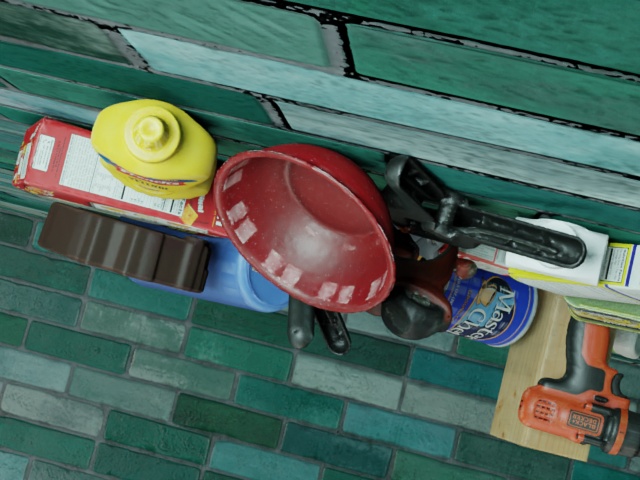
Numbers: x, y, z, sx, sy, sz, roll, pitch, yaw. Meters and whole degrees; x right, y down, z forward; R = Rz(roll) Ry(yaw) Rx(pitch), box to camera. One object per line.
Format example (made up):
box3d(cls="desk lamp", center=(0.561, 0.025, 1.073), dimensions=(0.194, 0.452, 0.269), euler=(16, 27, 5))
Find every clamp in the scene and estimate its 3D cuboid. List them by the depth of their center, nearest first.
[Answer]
box3d(cls="clamp", center=(0.094, -0.024, 0.851), dimensions=(0.164, 0.036, 0.210), euler=(26, 175, -19))
box3d(cls="clamp", center=(-0.015, 0.032, 1.031), dimensions=(0.039, 0.171, 0.120), euler=(-18, 174, 13))

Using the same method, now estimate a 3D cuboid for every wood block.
box3d(cls="wood block", center=(0.283, 0.148, 1.274), dimensions=(0.090, 0.206, 0.090), euler=(16, 175, -16))

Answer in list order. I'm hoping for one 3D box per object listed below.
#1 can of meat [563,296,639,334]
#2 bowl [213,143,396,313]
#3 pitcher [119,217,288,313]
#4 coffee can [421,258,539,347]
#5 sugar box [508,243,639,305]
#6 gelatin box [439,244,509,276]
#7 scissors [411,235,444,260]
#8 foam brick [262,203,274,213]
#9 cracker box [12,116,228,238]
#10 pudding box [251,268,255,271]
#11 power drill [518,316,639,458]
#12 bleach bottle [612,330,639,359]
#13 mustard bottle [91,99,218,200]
box3d(cls="can of meat", center=(0.298, 0.056, 1.077), dimensions=(0.102, 0.057, 0.083), euler=(11, 172, 22))
box3d(cls="bowl", center=(-0.002, -0.020, 0.826), dimensions=(0.162, 0.055, 0.162), euler=(24, 143, 19))
box3d(cls="pitcher", center=(-0.133, 0.006, 1.266), dimensions=(0.148, 0.145, 0.243), euler=(-4, -169, -42))
box3d(cls="coffee can", center=(0.159, 0.057, 1.197), dimensions=(0.140, 0.103, 0.103), euler=(17, 174, -34))
box3d(cls="sugar box", center=(0.263, 0.029, 0.945), dimensions=(0.093, 0.048, 0.177), euler=(17, 170, -38))
box3d(cls="gelatin box", center=(0.164, 0.011, 1.088), dimensions=(0.089, 0.030, 0.073), euler=(18, 175, -6))
box3d(cls="scissors", center=(0.098, -0.013, 1.042), dimensions=(0.096, 0.016, 0.202), euler=(43, 160, 13))
box3d(cls="foam brick", center=(-0.025, -0.041, 0.917), dimensions=(0.078, 0.053, 0.051), euler=(17, 174, -36))
box3d(cls="cracker box", center=(-0.190, -0.059, 1.067), dimensions=(0.213, 0.072, 0.164), euler=(15, 177, -19))
box3d(cls="pudding box", center=(-0.007, 0.001, 1.111), dimensions=(0.113, 0.090, 0.039), euler=(12, 177, 13))
box3d(cls="power drill", center=(0.323, 0.137, 1.152), dimensions=(0.184, 0.187, 0.057), euler=(15, 174, 4))
box3d(cls="bleach bottle", center=(0.313, 0.096, 1.456), dimensions=(0.251, 0.068, 0.102), euler=(14, 175, 25))
box3d(cls="mustard bottle", center=(-0.128, -0.071, 0.832), dimensions=(0.096, 0.058, 0.192), euler=(18, 174, -5))
